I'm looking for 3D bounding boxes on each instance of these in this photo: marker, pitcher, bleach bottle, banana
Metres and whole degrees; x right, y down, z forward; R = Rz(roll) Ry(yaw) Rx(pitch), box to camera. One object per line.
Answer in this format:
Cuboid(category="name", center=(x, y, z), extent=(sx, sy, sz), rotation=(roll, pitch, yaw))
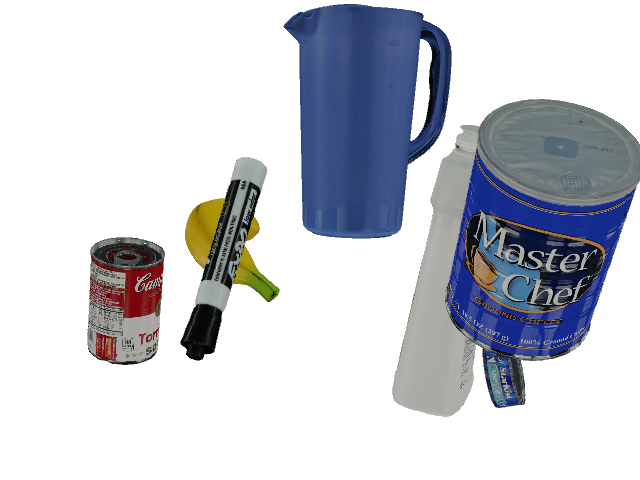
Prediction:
Cuboid(category="marker", center=(-0.053, 0.009, 0.592), extent=(0.020, 0.121, 0.020), rotation=(12, -25, 5))
Cuboid(category="pitcher", center=(0.049, -0.128, 1.144), extent=(0.149, 0.243, 0.144), rotation=(5, 8, 24))
Cuboid(category="bleach bottle", center=(0.117, 0.022, 0.940), extent=(0.068, 0.251, 0.102), rotation=(12, 19, 14))
Cuboid(category="banana", center=(-0.072, -0.001, 0.813), extent=(0.037, 0.069, 0.198), rotation=(-43, 16, 7))

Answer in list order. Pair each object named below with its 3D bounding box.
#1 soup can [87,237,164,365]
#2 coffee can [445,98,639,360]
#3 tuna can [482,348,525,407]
Cuboid(category="soup can", center=(-0.183, 0.057, 0.999), extent=(0.068, 0.102, 0.068), rotation=(6, 21, -3))
Cuboid(category="coffee can", center=(0.142, -0.006, 0.698), extent=(0.103, 0.140, 0.103), rotation=(3, 41, -3))
Cuboid(category="tuna can", center=(0.220, 0.157, 1.278), extent=(0.034, 0.086, 0.086), rotation=(-11, -3, 17))
